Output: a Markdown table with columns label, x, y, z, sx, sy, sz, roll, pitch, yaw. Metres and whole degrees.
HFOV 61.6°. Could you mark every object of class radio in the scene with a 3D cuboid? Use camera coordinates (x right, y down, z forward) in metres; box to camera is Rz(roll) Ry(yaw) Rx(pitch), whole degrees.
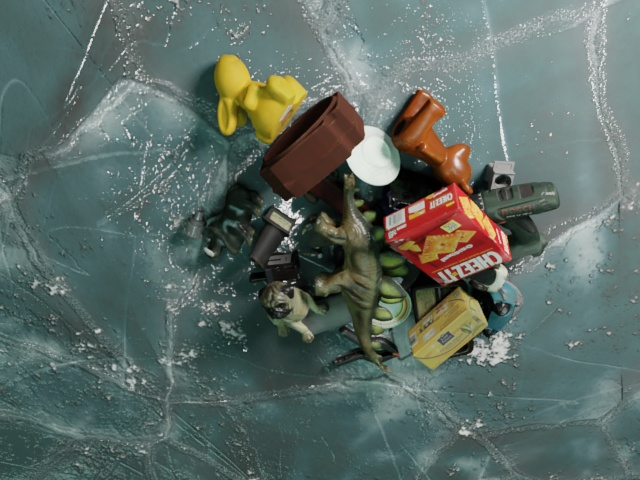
| label | x | y | z | sx | sy | sz | roll | pitch | yaw |
| --- | --- | --- | --- | --- | --- | --- | --- | --- | --- |
| radio | 0.294 | 0.180 | 1.295 | 0.131 | 0.073 | 0.229 | -10 | 119 | 7 |

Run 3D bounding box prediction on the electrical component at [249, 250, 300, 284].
| label | x | y | z | sx | sy | sz | roll | pitch | yaw |
| --- | --- | --- | --- | --- | --- | --- | --- | --- | --- |
| electrical component | -0.106 | 0.065 | 1.239 | 0.119 | 0.075 | 0.047 | -4 | 120 | 7 |

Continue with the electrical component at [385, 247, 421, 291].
| label | x | y | z | sx | sy | sz | roll | pitch | yaw |
| --- | --- | --- | --- | --- | --- | --- | --- | --- | --- |
| electrical component | 0.167 | 0.057 | 1.212 | 0.115 | 0.058 | 0.134 | 40 | 117 | 16 |

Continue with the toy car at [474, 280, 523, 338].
| label | x | y | z | sx | sy | sz | roll | pitch | yaw |
| --- | --- | --- | --- | --- | --- | --- | --- | --- | --- |
| toy car | 0.423 | 0.151 | 1.264 | 0.103 | 0.109 | 0.161 | -11 | 129 | -14 |

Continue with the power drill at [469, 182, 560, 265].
| label | x | y | z | sx | sy | sz | roll | pitch | yaw |
| --- | --- | --- | --- | --- | --- | --- | --- | --- | --- |
| power drill | 0.387 | -0.036 | 1.134 | 0.232 | 0.086 | 0.207 | -17 | 134 | 21 |

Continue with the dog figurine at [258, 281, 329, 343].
| label | x | y | z | sx | sy | sz | roll | pitch | yaw |
| --- | --- | --- | --- | --- | --- | --- | --- | --- | --- |
| dog figurine | -0.094 | 0.134 | 1.209 | 0.173 | 0.121 | 0.190 | 5 | 154 | 38 |

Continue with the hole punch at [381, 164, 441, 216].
| label | x | y | z | sx | sy | sz | roll | pitch | yaw |
| --- | --- | --- | --- | --- | --- | --- | --- | --- | --- |
| hole punch | 0.183 | -0.080 | 1.125 | 0.116 | 0.142 | 0.092 | 21 | 140 | -4 |

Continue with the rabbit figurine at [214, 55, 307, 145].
| label | x | y | z | sx | sy | sz | roll | pitch | yaw |
| --- | --- | --- | --- | --- | --- | --- | --- | --- | --- |
| rabbit figurine | -0.134 | -0.278 | 1.040 | 0.173 | 0.122 | 0.162 | 38 | 123 | -4 |

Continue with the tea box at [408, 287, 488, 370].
| label | x | y | z | sx | sy | sz | roll | pitch | yaw |
| --- | --- | --- | --- | --- | --- | --- | --- | --- | --- |
| tea box | 0.284 | 0.198 | 1.211 | 0.068 | 0.098 | 0.169 | 38 | 113 | -17 |

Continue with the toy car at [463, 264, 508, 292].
| label | x | y | z | sx | sy | sz | roll | pitch | yaw |
| --- | --- | --- | --- | --- | --- | --- | --- | --- | --- |
| toy car | 0.315 | 0.049 | 1.200 | 0.202 | 0.056 | 0.073 | 27 | 105 | 17 |

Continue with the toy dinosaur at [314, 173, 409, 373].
| label | x | y | z | sx | sy | sz | roll | pitch | yaw |
| --- | --- | --- | --- | --- | --- | --- | --- | --- | --- |
| toy dinosaur | 0.089 | 0.082 | 1.149 | 0.199 | 0.105 | 0.470 | 2 | 114 | 12 |

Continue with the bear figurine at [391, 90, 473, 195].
| label | x | y | z | sx | sy | sz | roll | pitch | yaw |
| --- | --- | --- | --- | --- | --- | --- | --- | --- | --- |
| bear figurine | 0.243 | -0.186 | 1.066 | 0.196 | 0.120 | 0.132 | 29 | 112 | -16 |

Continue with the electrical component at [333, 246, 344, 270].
| label | x | y | z | sx | sy | sz | roll | pitch | yaw |
| --- | --- | --- | --- | --- | --- | --- | --- | --- | --- |
| electrical component | 0.065 | 0.036 | 1.237 | 0.063 | 0.021 | 0.094 | 1 | 122 | -28 |

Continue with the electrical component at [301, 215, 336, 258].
| label | x | y | z | sx | sy | sz | roll | pitch | yaw |
| --- | --- | --- | --- | --- | --- | --- | --- | --- | --- |
| electrical component | -0.002 | -0.005 | 1.212 | 0.078 | 0.045 | 0.102 | 1 | 119 | 2 |

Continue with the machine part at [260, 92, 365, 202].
| label | x | y | z | sx | sy | sz | roll | pitch | yaw |
| --- | --- | --- | --- | --- | --- | --- | --- | --- | --- |
| machine part | -0.016 | -0.181 | 1.024 | 0.201 | 0.201 | 0.087 | -35 | 111 | 19 |

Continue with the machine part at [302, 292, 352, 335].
| label | x | y | z | sx | sy | sz | roll | pitch | yaw |
| --- | --- | --- | --- | --- | --- | --- | --- | --- | --- |
| machine part | 0.042 | 0.167 | 1.280 | 0.243 | 0.079 | 0.079 | -23 | 117 | 20 |

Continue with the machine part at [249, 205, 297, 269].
| label | x | y | z | sx | sy | sz | roll | pitch | yaw |
| --- | --- | --- | --- | --- | --- | --- | --- | --- | --- |
| machine part | -0.112 | -0.004 | 1.189 | 0.084 | 0.039 | 0.139 | 32 | 77 | -21 |

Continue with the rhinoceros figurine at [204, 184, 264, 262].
| label | x | y | z | sx | sy | sz | roll | pitch | yaw |
| --- | --- | --- | --- | --- | --- | --- | --- | --- | --- |
| rhinoceros figurine | -0.196 | -0.031 | 1.185 | 0.112 | 0.073 | 0.190 | 22 | 117 | -12 |

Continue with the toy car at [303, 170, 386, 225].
| label | x | y | z | sx | sy | sz | roll | pitch | yaw |
| --- | --- | --- | --- | --- | --- | --- | --- | --- | --- |
| toy car | 0.058 | -0.081 | 1.164 | 0.202 | 0.053 | 0.089 | 33 | 119 | -12 |
